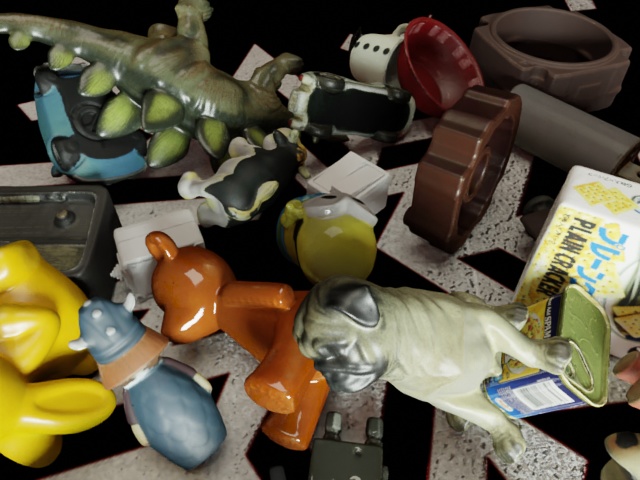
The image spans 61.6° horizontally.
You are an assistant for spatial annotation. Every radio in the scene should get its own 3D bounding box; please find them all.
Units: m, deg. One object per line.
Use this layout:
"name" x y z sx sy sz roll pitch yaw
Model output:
"radio" -0.328 0.009 0.551 0.230 0.073 0.131 0 47 -2

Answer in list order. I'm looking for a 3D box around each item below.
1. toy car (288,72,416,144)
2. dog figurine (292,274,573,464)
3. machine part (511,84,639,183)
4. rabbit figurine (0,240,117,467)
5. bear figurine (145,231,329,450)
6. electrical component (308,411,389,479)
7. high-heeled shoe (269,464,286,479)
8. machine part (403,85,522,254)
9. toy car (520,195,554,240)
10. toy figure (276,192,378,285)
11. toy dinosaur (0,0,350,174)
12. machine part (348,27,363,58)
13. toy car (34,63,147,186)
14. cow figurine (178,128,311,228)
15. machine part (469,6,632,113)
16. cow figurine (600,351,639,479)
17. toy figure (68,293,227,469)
"toy car" 0.044 -0.166 0.684 0.201 0.073 0.056 -3 29 -38
"dog figurine" 0.066 0.071 0.428 0.190 0.172 0.121 25 83 -10
"machine part" 0.316 -0.135 0.697 0.079 0.079 0.243 -33 55 -27
"rabbit figurine" -0.250 0.105 0.418 0.122 0.162 0.173 -37 12 7
"bear figurine" -0.081 0.076 0.467 0.196 0.120 0.132 15 52 15
"electrical component" 0.023 0.185 0.431 0.063 0.021 0.094 7 47 4
"high-heeled shoe" -0.105 0.239 0.358 0.249 0.086 0.145 -13 70 6
"machine part" 0.156 -0.076 0.580 0.056 0.179 0.179 27 52 25
"toy car" 0.319 -0.011 0.598 0.202 0.053 0.089 -5 43 -12
"toy figure" 0.003 -0.002 0.521 0.082 0.089 0.180 -18 6 -15
"toy dinosaur" -0.172 -0.188 0.643 0.471 0.105 0.198 17 63 -22
"machine part" 0.112 -0.306 0.880 0.139 0.039 0.084 23 56 17
"toy car" -0.291 -0.128 0.652 0.109 0.103 0.161 -23 83 -45
"cow figurine" -0.062 -0.076 0.587 0.098 0.068 0.167 8 40 43
"machine part" 0.346 -0.278 0.826 0.201 0.087 0.202 -14 48 -14
"cow figurine" 0.288 0.132 0.392 0.127 0.195 0.085 41 19 7
"toy figure" -0.137 0.110 0.426 0.154 0.058 0.064 54 39 -6
